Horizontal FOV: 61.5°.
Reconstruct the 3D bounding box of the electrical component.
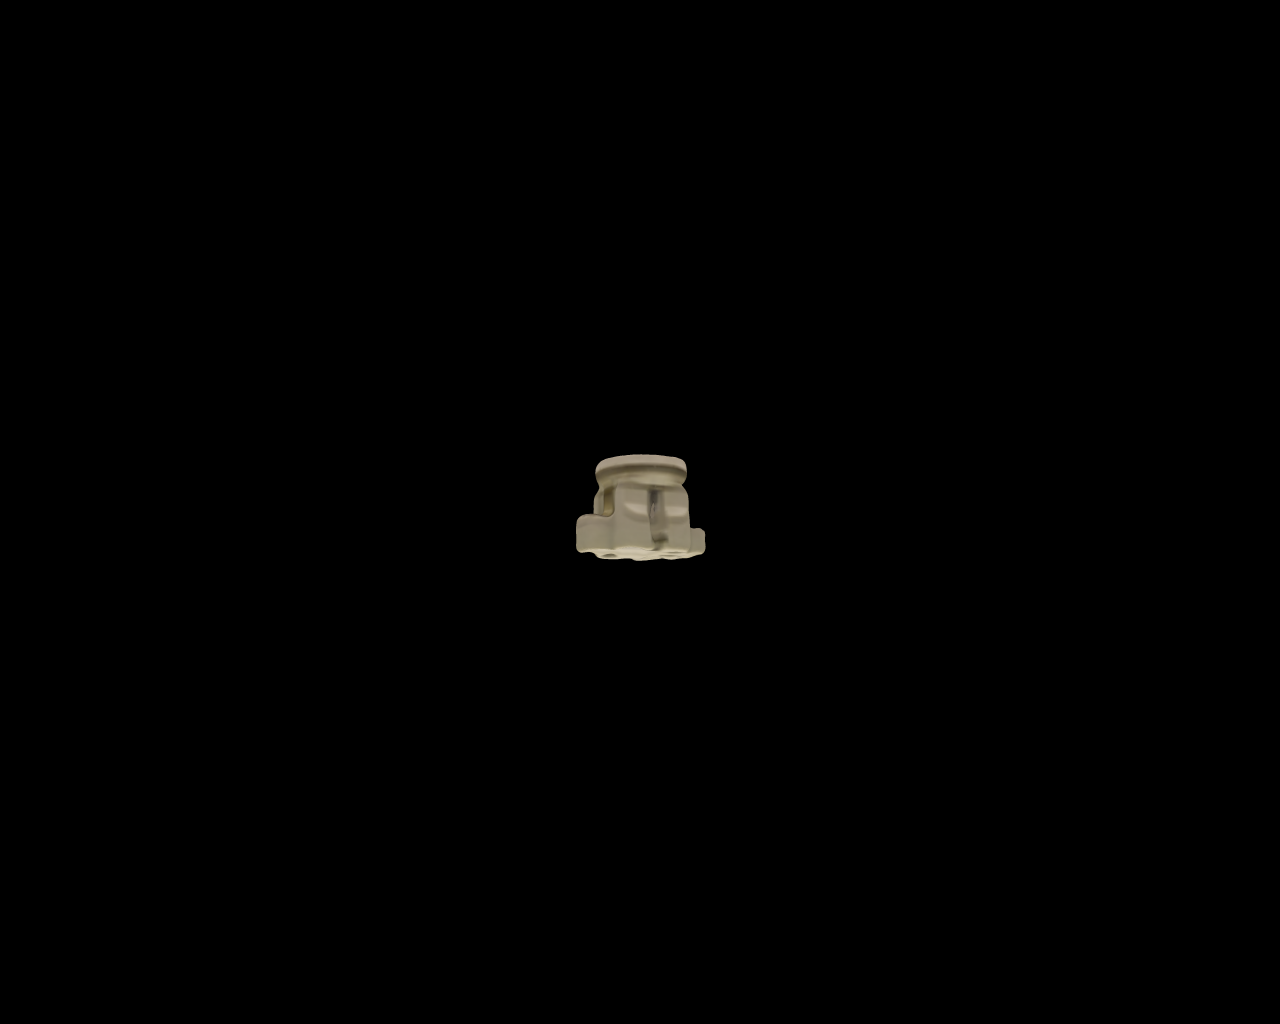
[{"bbox_3d":[0.001,-0.003,0.650,0.078,0.057,0.058,5,-11,-24],"label":"electrical component"}]
